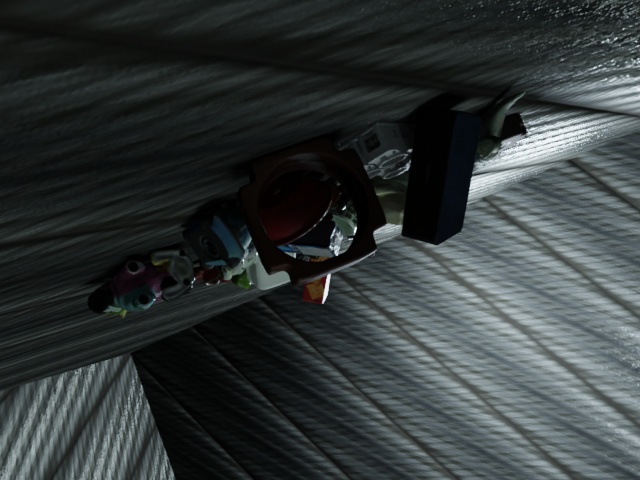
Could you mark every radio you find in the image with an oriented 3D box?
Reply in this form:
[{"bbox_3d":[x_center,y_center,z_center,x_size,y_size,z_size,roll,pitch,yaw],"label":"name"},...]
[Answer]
[{"bbox_3d":[0.217,-0.115,0.953,0.073,0.229,0.131,18,-159,32],"label":"radio"}]

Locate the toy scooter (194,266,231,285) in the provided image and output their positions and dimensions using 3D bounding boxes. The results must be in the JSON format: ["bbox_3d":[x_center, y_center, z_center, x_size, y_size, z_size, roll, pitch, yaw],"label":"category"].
[{"bbox_3d":[-0.268,0.073,1.424,0.184,0.075,0.135,-10,165,-43],"label":"toy scooter"}]

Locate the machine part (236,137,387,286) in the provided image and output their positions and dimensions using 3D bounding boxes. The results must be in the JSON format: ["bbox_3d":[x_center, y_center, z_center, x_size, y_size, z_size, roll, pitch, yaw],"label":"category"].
[{"bbox_3d":[-0.015,-0.042,0.841,0.201,0.201,0.087,-22,173,-12],"label":"machine part"}]

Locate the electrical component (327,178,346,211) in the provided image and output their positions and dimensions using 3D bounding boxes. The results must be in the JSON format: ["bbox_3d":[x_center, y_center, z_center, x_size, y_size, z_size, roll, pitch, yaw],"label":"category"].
[{"bbox_3d":[0.034,-0.098,1.126,0.021,0.063,0.094,-18,171,-28],"label":"electrical component"}]

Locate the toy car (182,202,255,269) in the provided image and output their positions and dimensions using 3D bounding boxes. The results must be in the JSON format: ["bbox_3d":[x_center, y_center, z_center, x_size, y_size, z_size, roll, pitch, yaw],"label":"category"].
[{"bbox_3d":[-0.176,-0.010,1.000,0.103,0.109,0.162,-39,-167,-36],"label":"toy car"}]

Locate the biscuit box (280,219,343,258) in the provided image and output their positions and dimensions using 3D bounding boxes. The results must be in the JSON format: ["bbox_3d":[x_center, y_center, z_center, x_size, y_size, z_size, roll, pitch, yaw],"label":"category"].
[{"bbox_3d":[-0.057,-0.009,1.129,0.203,0.063,0.059,6,158,25],"label":"biscuit box"}]

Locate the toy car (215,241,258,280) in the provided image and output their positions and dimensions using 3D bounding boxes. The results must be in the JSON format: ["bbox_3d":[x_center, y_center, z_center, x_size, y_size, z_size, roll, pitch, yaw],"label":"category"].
[{"bbox_3d":[-0.169,0.040,1.123,0.073,0.056,0.202,-34,179,-24],"label":"toy car"}]

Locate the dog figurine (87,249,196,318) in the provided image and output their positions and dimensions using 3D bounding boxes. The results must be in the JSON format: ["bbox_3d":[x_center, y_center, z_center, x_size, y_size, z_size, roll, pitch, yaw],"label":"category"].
[{"bbox_3d":[-0.390,0.103,1.161,0.191,0.108,0.219,-20,177,-42],"label":"dog figurine"}]

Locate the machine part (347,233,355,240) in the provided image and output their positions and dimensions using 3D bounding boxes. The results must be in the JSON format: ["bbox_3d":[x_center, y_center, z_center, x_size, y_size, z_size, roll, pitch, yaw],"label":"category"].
[{"bbox_3d":[0.136,-0.044,1.493,0.139,0.039,0.084,-26,177,15],"label":"machine part"}]

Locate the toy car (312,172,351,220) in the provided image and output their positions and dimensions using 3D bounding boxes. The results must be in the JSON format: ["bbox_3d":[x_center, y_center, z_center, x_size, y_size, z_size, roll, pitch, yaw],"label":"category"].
[{"bbox_3d":[0.003,-0.081,1.086,0.053,0.089,0.202,-55,-177,-21],"label":"toy car"}]

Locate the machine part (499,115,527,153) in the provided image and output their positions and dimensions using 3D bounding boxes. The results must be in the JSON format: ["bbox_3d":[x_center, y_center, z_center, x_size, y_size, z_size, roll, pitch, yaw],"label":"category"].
[{"bbox_3d":[0.411,-0.237,1.305,0.179,0.056,0.179,-23,172,-4],"label":"machine part"}]

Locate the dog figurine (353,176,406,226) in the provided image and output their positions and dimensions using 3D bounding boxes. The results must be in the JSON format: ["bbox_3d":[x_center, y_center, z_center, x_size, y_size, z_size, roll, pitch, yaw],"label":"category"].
[{"bbox_3d":[0.175,-0.087,1.125,0.191,0.172,0.121,8,130,-9],"label":"dog figurine"}]

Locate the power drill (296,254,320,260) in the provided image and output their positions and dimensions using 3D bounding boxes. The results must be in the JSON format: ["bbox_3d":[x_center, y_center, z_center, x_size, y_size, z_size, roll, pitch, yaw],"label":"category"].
[{"bbox_3d":[-0.003,-0.004,1.345,0.232,0.086,0.207,-44,175,8],"label":"power drill"}]

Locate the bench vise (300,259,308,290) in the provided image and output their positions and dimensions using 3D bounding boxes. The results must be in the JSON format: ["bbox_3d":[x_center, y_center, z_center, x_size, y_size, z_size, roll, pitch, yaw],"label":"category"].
[{"bbox_3d":[-0.106,0.065,1.591,0.224,0.129,0.240,-18,158,24],"label":"bench vise"}]

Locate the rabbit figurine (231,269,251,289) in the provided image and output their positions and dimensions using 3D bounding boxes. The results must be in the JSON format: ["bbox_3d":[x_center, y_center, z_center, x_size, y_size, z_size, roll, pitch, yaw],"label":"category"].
[{"bbox_3d":[-0.145,0.037,1.382,0.159,0.121,0.170,-48,149,19],"label":"rabbit figurine"}]

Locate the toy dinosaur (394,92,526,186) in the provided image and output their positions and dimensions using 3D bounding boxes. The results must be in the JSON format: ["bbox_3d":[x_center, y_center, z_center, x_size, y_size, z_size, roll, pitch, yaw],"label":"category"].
[{"bbox_3d":[0.304,-0.184,1.164,0.405,0.131,0.192,-34,179,39],"label":"toy dinosaur"}]
